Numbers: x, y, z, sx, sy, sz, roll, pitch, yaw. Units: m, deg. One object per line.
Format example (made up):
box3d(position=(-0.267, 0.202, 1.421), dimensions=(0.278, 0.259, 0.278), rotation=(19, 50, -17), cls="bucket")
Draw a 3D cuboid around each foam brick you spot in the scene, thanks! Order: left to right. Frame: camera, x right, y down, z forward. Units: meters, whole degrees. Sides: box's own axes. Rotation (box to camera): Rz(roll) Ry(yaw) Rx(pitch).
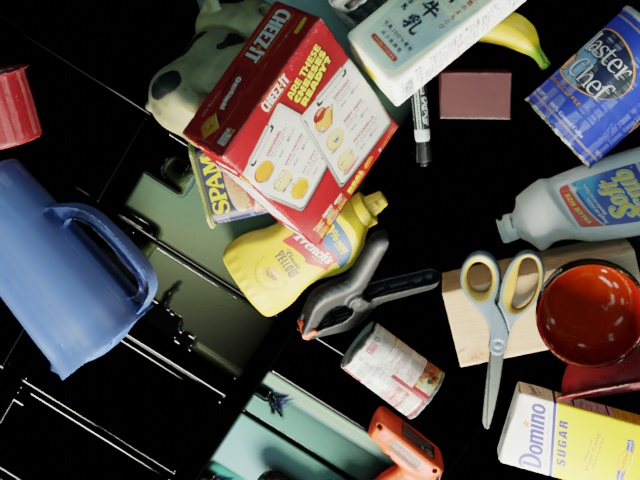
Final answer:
box3d(position=(0.167, -0.158, 1.154), dimensions=(0.078, 0.053, 0.051), rotation=(2, 103, 6), cls="foam brick")

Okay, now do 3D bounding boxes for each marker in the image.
box3d(position=(0.111, -0.141, 1.182), dimensions=(0.020, 0.020, 0.121), rotation=(-5, 103, 7), cls="marker")

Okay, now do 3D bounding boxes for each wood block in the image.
box3d(position=(0.246, 0.066, 1.180), dimensions=(0.206, 0.090, 0.091), rotation=(-13, 101, 10), cls="wood block")

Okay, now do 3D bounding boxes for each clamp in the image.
box3d(position=(0.052, 0.062, 1.217), dimensions=(0.120, 0.039, 0.172), rotation=(30, 124, -33), cls="clamp")

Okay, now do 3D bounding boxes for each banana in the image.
box3d(position=(0.146, -0.218, 1.140), dimensions=(0.198, 0.037, 0.069), rotation=(1, 61, 12), cls="banana")

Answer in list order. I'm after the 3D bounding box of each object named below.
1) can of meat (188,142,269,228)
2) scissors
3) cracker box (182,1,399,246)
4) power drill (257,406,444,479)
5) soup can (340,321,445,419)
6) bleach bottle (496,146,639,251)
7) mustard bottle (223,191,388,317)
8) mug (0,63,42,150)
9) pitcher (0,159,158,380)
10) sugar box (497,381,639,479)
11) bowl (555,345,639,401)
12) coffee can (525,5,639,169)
box3d(position=(-0.093, -0.072, 1.202), dimensions=(0.084, 0.057, 0.102), rotation=(-12, 102, 7), cls="can of meat")
box3d(position=(0.174, 0.098, 1.141), dimensions=(0.096, 0.016, 0.202), rotation=(22, 104, 3), cls="scissors")
box3d(position=(-0.023, -0.113, 1.087), dimensions=(0.072, 0.213, 0.164), rotation=(30, 82, 35), cls="cracker box")
box3d(position=(0.041, 0.290, 1.274), dimensions=(0.184, 0.057, 0.188), rotation=(37, 107, -7), cls="power drill")
box3d(position=(0.083, 0.149, 1.229), dimensions=(0.102, 0.068, 0.068), rotation=(37, 104, -3), cls="soup can")
box3d(position=(0.319, -0.040, 1.160), dimensions=(0.251, 0.068, 0.102), rotation=(-18, 91, 12), cls="bleach bottle")
box3d(position=(-0.008, 0.002, 1.209), dimensions=(0.192, 0.058, 0.096), rotation=(-32, 105, 12), cls="mustard bottle")
box3d(position=(-0.371, -0.148, 1.206), dimensions=(0.117, 0.093, 0.081), rotation=(1, 111, 37), cls="mug")
box3d(position=(-0.306, 0.023, 1.214), dimensions=(0.149, 0.145, 0.243), rotation=(-40, 94, -20), cls="pitcher")
box3d(position=(0.303, 0.233, 1.236), dimensions=(0.176, 0.048, 0.093), rotation=(14, 105, 2), cls="sugar box")
box3d(position=(0.334, 0.137, 1.167), dimensions=(0.162, 0.162, 0.055), rotation=(-11, 78, 9), cls="bowl")
box3d(position=(0.301, -0.159, 1.113), dimensions=(0.140, 0.102, 0.103), rotation=(-43, 96, 14), cls="coffee can")
